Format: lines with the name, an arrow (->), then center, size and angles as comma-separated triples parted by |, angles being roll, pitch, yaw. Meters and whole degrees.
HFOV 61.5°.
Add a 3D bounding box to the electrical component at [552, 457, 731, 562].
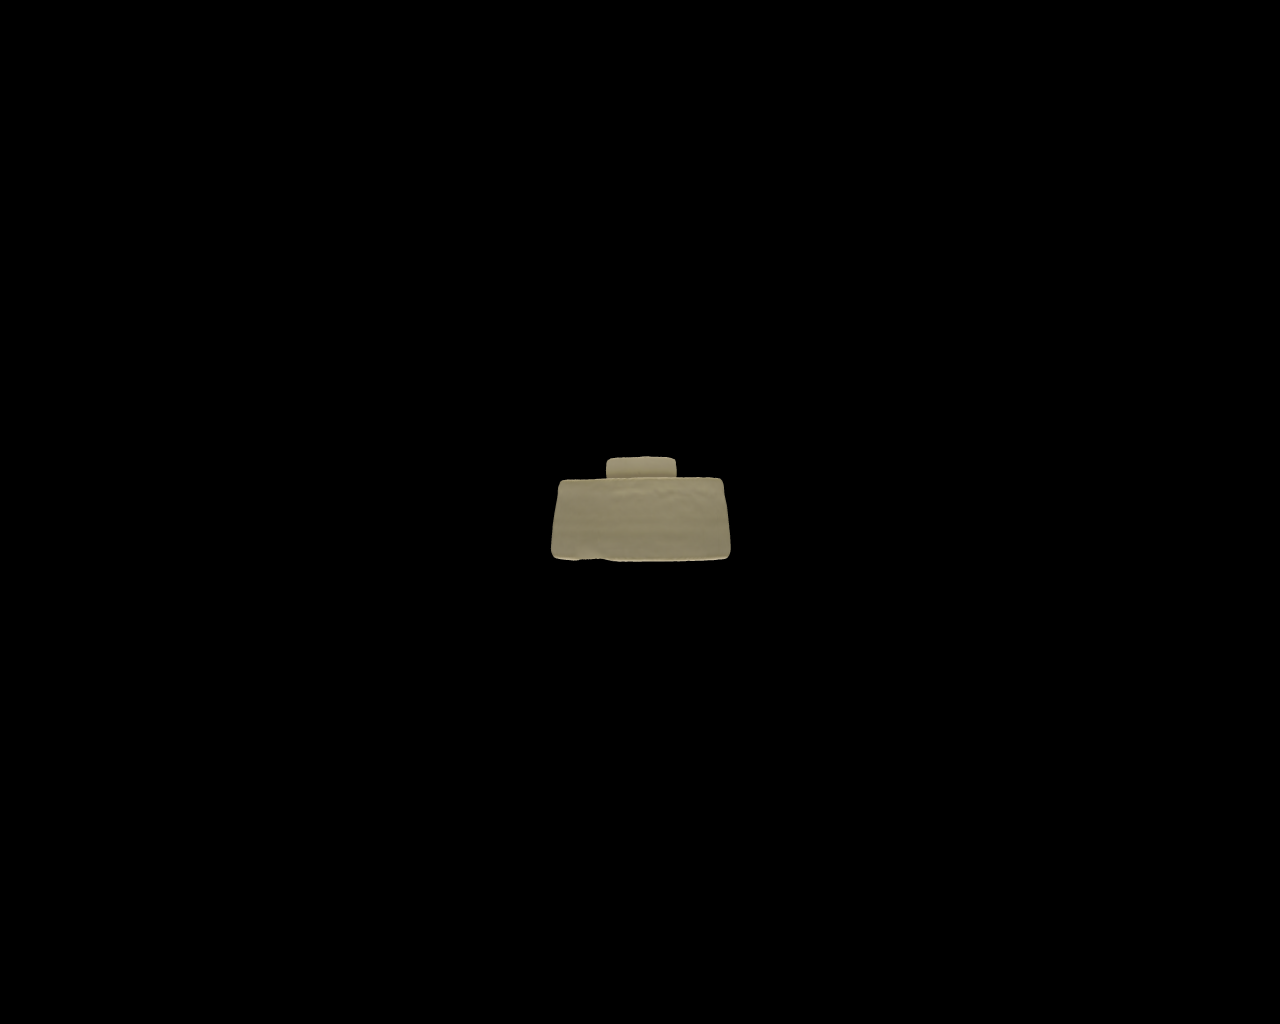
electrical component -> 0.001, -0.003, 0.650 | 0.108, 0.060, 0.108 | 0, 0, 0
